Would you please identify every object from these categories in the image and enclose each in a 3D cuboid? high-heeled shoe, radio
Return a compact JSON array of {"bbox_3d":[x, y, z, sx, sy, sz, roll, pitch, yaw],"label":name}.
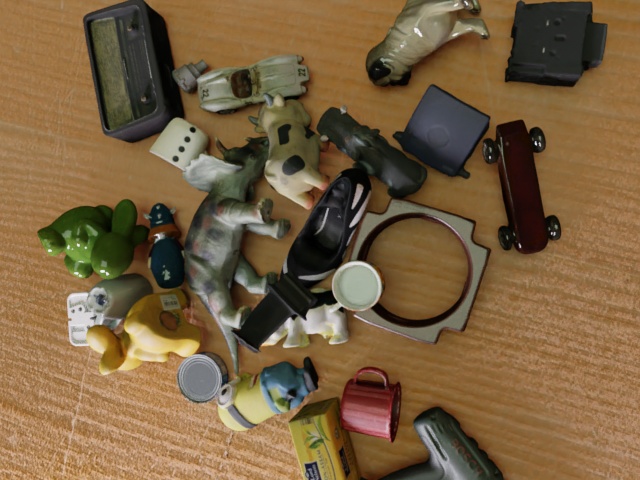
[{"bbox_3d":[-0.002,-0.003,0.847,0.086,0.145,0.248,36,95,12],"label":"high-heeled shoe"},{"bbox_3d":[-0.334,-0.303,0.969,0.131,0.073,0.229,-13,87,13],"label":"radio"}]

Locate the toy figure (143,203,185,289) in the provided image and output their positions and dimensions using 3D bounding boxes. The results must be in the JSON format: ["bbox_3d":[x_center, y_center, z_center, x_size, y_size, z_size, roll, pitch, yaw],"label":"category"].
[{"bbox_3d":[-0.275,0.008,0.950,0.058,0.064,0.154,-40,57,46],"label":"toy figure"}]

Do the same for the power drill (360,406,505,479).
[{"bbox_3d":[0.179,0.393,0.823,0.207,0.086,0.232,-32,80,9],"label":"power drill"}]

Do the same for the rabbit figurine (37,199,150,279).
[{"bbox_3d":[-0.375,0.010,0.943,0.170,0.121,0.159,27,57,37],"label":"rabbit figurine"}]

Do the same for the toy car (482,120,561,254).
[{"bbox_3d":[0.303,-0.078,0.813,0.089,0.053,0.202,-14,97,6],"label":"toy car"}]

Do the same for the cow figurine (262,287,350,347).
[{"bbox_3d":[-0.035,0.130,0.892,0.167,0.068,0.098,-6,82,10],"label":"cow figurine"}]

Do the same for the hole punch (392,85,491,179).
[{"bbox_3d":[0.193,-0.169,0.835,0.142,0.092,0.115,33,100,9],"label":"hole punch"}]

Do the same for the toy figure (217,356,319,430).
[{"bbox_3d":[-0.088,0.258,0.896,0.180,0.082,0.089,-20,83,10],"label":"toy figure"}]

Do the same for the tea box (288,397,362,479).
[{"bbox_3d":[0.014,0.351,0.861,0.068,0.098,0.169,-17,87,13],"label":"tea box"}]

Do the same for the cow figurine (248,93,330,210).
[{"bbox_3d":[-0.052,-0.154,0.864,0.085,0.127,0.195,-44,33,40],"label":"cow figurine"}]

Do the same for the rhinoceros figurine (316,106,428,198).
[{"bbox_3d":[0.079,-0.135,0.845,0.190,0.112,0.073,37,100,0],"label":"rhinoceros figurine"}]

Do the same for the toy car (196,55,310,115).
[{"bbox_3d":[-0.116,-0.267,0.925,0.202,0.056,0.073,-8,87,14],"label":"toy car"}]

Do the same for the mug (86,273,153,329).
[{"bbox_3d":[-0.367,0.111,0.951,0.081,0.107,0.109,36,95,13],"label":"mug"}]

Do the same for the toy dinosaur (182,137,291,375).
[{"bbox_3d":[-0.167,0.013,0.907,0.192,0.131,0.404,21,99,26],"label":"toy dinosaur"}]

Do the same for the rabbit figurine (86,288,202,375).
[{"bbox_3d":[-0.312,0.178,0.922,0.173,0.162,0.122,-36,78,33],"label":"rabbit figurine"}]

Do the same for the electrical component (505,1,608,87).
[{"bbox_3d":[0.357,-0.296,0.813,0.134,0.058,0.114,7,92,14],"label":"electrical component"}]

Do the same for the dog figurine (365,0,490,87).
[{"bbox_3d":[0.149,-0.348,0.852,0.191,0.121,0.172,-21,50,29],"label":"dog figurine"}]

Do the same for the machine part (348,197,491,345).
[{"bbox_3d":[0.148,0.046,0.841,0.202,0.087,0.201,18,93,15],"label":"machine part"}]

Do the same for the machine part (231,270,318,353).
[{"bbox_3d":[-0.074,0.119,0.852,0.139,0.039,0.084,-43,74,-3],"label":"machine part"}]
